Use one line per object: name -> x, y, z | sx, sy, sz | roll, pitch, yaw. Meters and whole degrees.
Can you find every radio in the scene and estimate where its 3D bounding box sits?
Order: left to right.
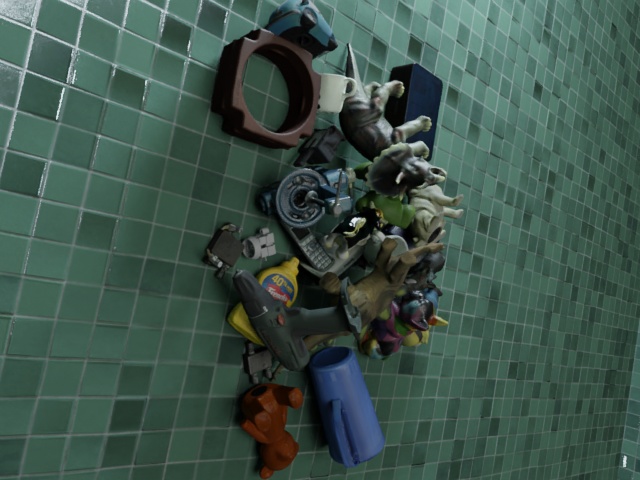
radio -> 0.233, -0.312, 1.354 | 0.131, 0.073, 0.229 | 11, 88, -41

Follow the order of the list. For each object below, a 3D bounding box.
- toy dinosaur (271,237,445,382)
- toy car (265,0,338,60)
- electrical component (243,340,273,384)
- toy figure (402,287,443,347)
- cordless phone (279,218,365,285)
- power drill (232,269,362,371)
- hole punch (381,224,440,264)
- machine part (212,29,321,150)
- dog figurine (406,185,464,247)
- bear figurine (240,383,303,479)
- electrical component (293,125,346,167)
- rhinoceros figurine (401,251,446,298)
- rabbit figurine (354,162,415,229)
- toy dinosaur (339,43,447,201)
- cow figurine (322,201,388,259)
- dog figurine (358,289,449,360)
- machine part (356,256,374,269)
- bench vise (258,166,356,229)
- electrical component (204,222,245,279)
toy dinosaur -> 0.075, 0.142, 1.149 | 0.471, 0.105, 0.198 | -31, 144, -9
toy car -> -0.035, -0.441, 1.099 | 0.161, 0.109, 0.103 | 12, 69, -49
electrical component -> -0.128, 0.251, 1.123 | 0.063, 0.021, 0.094 | -15, 102, -39
toy figure -> 0.252, 0.194, 1.406 | 0.089, 0.082, 0.180 | 37, 74, -24
cordless phone -> -0.002, -0.004, 1.182 | 0.146, 0.089, 0.184 | -40, 100, -31
power drill -> -0.036, 0.134, 1.014 | 0.207, 0.086, 0.231 | -18, 110, 8
hole punch -> 0.229, -0.006, 1.366 | 0.142, 0.092, 0.115 | -40, 114, -27
machine part -> -0.103, -0.290, 1.061 | 0.201, 0.087, 0.201 | 12, 87, -40
dog figurine -> 0.236, -0.090, 1.329 | 0.172, 0.191, 0.121 | -41, 151, -20
bear figurine -> -0.089, 0.398, 1.102 | 0.120, 0.132, 0.195 | -23, 102, -33
electrical component -> -0.005, -0.190, 1.159 | 0.047, 0.075, 0.119 | 47, 60, -32
rhinoceros figurine -> 0.257, 0.093, 1.381 | 0.190, 0.112, 0.073 | -37, 119, -41
rabbit figurine -> 0.155, -0.132, 1.276 | 0.159, 0.121, 0.170 | 21, 92, -19
toy dinosaur -> 0.119, -0.248, 1.188 | 0.192, 0.131, 0.405 | -33, 75, -23
cow figurine -> 0.089, -0.034, 1.150 | 0.068, 0.098, 0.167 | 48, 53, 8
dog figurine -> 0.193, 0.206, 1.265 | 0.108, 0.219, 0.191 | -3, 95, -37
machine part -> 0.131, 0.040, 1.318 | 0.138, 0.039, 0.084 | 27, 71, -37
bench vise -> 0.002, -0.088, 1.078 | 0.224, 0.241, 0.128 | -8, 107, -24
electrical component -> -0.185, 0.016, 1.042 | 0.078, 0.045, 0.102 | 48, 64, -31
